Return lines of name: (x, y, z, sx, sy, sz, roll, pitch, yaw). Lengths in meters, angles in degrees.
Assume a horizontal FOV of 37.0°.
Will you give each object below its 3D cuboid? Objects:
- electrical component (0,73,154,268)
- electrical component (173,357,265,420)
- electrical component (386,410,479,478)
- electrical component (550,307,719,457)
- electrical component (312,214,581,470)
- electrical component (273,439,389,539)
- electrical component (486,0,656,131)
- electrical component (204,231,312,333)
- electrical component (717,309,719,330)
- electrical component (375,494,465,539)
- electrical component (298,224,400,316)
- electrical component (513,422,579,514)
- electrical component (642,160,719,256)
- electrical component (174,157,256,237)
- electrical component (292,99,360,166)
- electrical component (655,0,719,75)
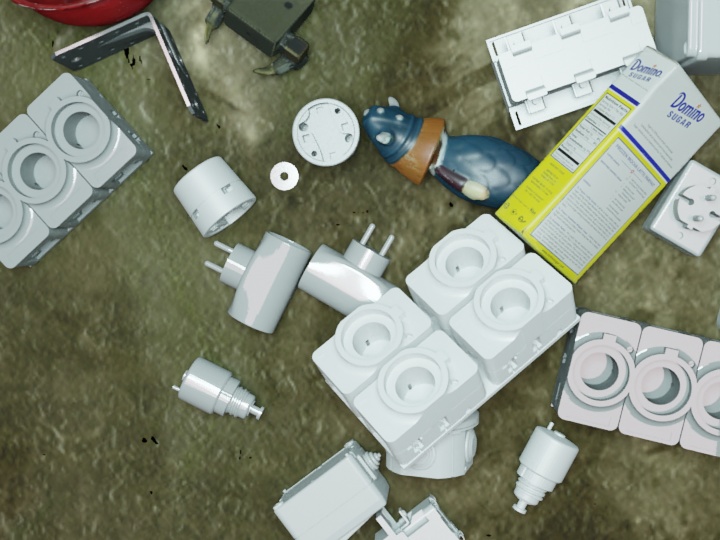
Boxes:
electrical component: (-0.265, -0.083, 0.913, 0.150, 0.062, 0.089, -42, 90, 5)
electrical component: (-0.119, 0.106, 0.923, 0.078, 0.040, 0.040, 26, 94, 2)
electrical component: (0.058, 0.138, 0.894, 0.080, 0.080, 0.051, 1, 97, 4)
electrical component: (0.243, 0.092, 0.886, 0.150, 0.062, 0.089, 13, 94, 3)
electrical component: (0.068, 0.051, 0.852, 0.186, 0.060, 0.105, -39, 57, -9)
electrical component: (-0.015, 0.191, 0.910, 0.096, 0.062, 0.061, -37, 90, 5)
electrical component: (0.174, -0.172, 0.877, 0.121, 0.063, 0.078, -19, 91, 5)
electrical component: (-0.093, 0.002, 0.914, 0.079, 0.043, 0.077, 26, 95, 2)
electrical component: (0.359, 0.030, 0.877, 0.113, 0.057, 0.078, 13, 94, 3)
electrical component: (0.051, 0.229, 0.918, 0.064, 0.042, 0.081, -38, 90, 1)
electrical component: (0.000, 0.000, 0.908, 0.077, 0.043, 0.079, 30, 95, 3)
electrical component: (0.152, 0.169, 0.907, 0.040, 0.040, 0.078, 27, 95, 2)
electrical component: (0.272, -0.050, 0.870, 0.047, 0.077, 0.065, 31, 95, 2)
electrical component: (-0.124, -0.063, 0.909, 0.055, 0.055, 0.047, -38, 86, 5)
electrical component: (-0.026, -0.114, 0.902, 0.055, 0.047, 0.055, 0, 93, 4)
electrical component: (0.273, -0.212, 0.846, 0.056, 0.108, 0.108, 0, 93, 1)
